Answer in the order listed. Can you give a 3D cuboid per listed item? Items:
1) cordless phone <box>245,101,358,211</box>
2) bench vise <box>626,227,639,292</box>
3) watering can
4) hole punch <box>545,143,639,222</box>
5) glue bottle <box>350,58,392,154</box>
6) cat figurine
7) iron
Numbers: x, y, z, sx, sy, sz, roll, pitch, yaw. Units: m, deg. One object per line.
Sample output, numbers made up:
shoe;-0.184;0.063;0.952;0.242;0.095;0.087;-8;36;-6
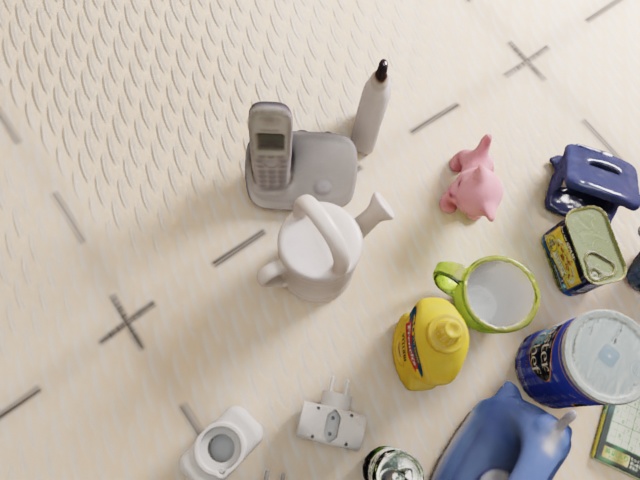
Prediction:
cordless phone;-0.023;-0.108;0.715;0.147;0.185;0.094;-2;72;-4
bench vise;0.488;0.049;0.681;0.207;0.220;0.121;20;72;3
watering can;0.005;0.001;0.677;0.101;0.194;0.173;36;74;8
hole punch;0.375;-0.083;0.783;0.108;0.091;0.101;20;72;3
glue bottle;0.071;-0.183;0.752;0.037;0.173;0.078;16;72;2
cat figurine;0.208;-0.079;0.757;0.067;0.118;0.128;15;72;2
iron;0.192;0.284;0.627;0.118;0.141;0.258;36;74;8
